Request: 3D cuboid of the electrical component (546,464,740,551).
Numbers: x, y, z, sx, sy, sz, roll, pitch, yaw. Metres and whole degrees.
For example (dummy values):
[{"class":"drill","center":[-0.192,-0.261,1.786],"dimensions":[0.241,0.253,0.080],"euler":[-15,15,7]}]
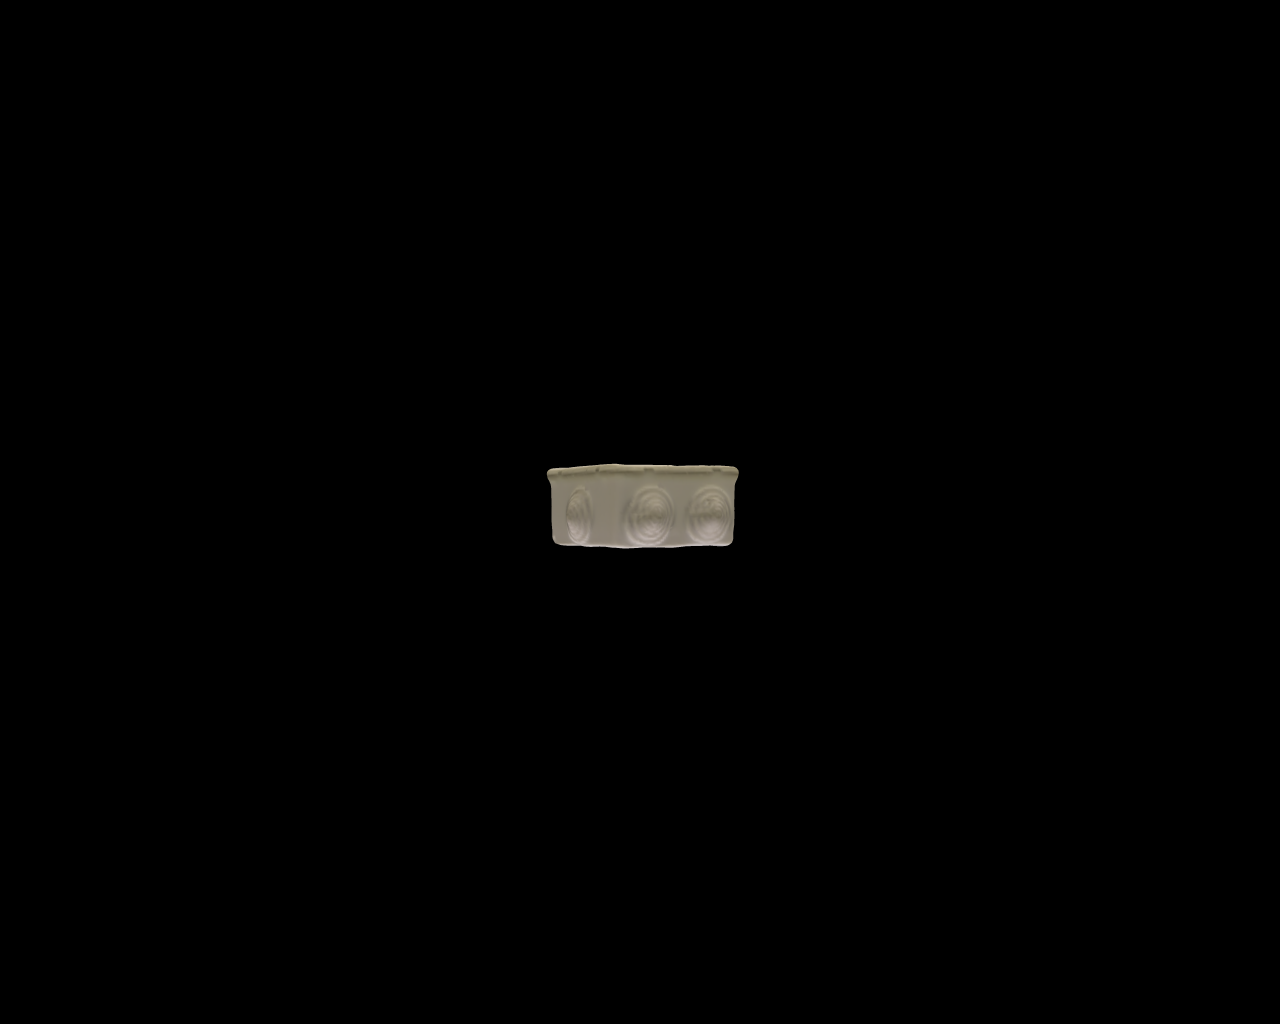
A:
[{"class":"electrical component","center":[0.001,-0.003,0.650],"dimensions":[0.100,0.048,0.099],"euler":[0,0,-32]}]
